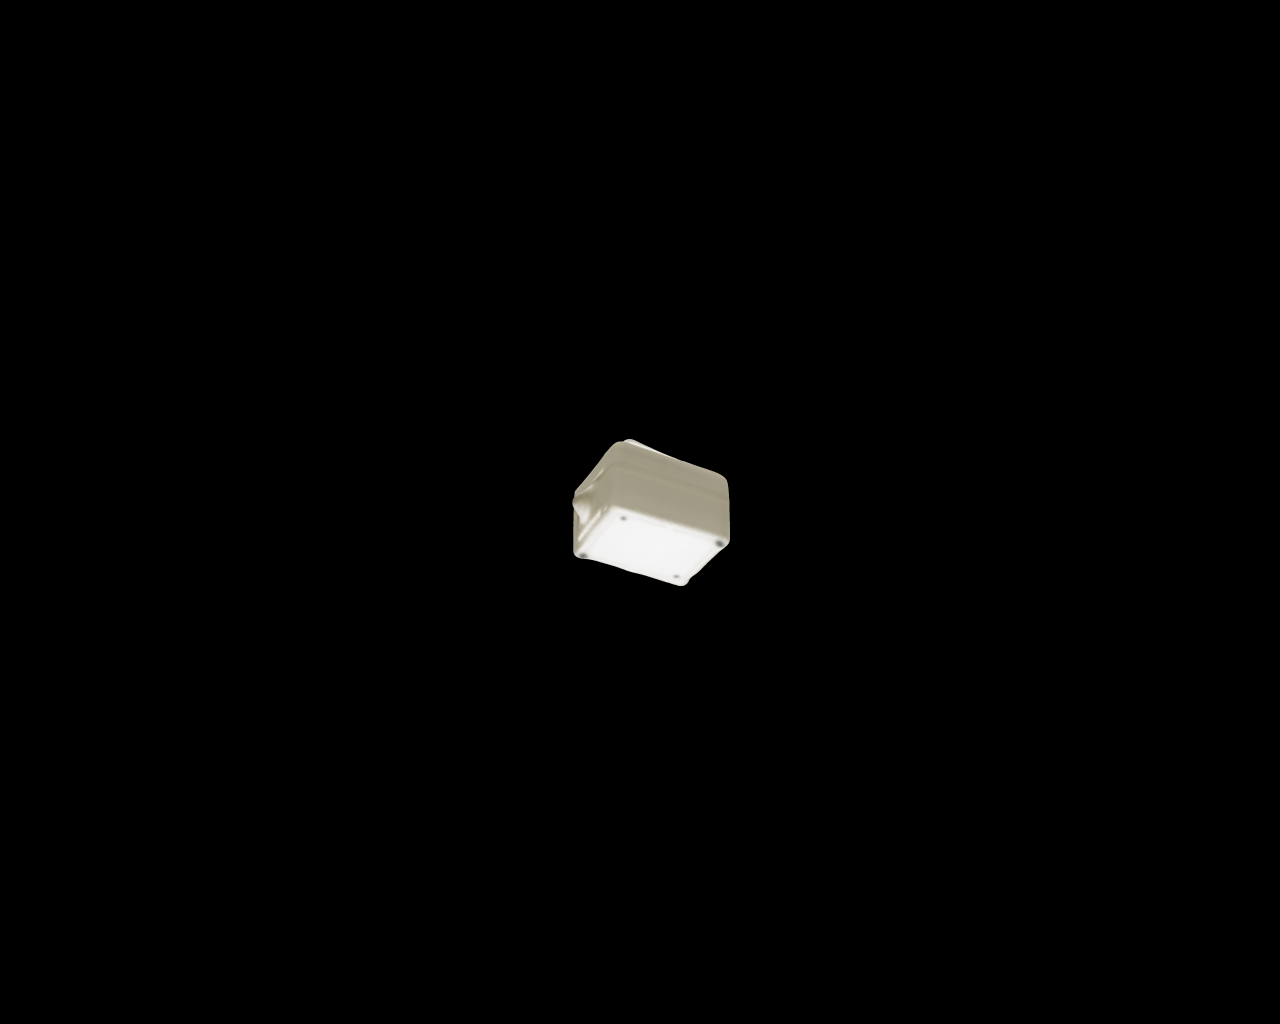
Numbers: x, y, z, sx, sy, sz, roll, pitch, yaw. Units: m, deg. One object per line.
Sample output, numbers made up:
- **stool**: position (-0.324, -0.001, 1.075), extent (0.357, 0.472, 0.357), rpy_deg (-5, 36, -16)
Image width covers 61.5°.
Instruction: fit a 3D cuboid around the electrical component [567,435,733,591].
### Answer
- **electrical component**: position (0.001, -0.003, 0.650), extent (0.096, 0.061, 0.061), rpy_deg (17, -40, -22)
